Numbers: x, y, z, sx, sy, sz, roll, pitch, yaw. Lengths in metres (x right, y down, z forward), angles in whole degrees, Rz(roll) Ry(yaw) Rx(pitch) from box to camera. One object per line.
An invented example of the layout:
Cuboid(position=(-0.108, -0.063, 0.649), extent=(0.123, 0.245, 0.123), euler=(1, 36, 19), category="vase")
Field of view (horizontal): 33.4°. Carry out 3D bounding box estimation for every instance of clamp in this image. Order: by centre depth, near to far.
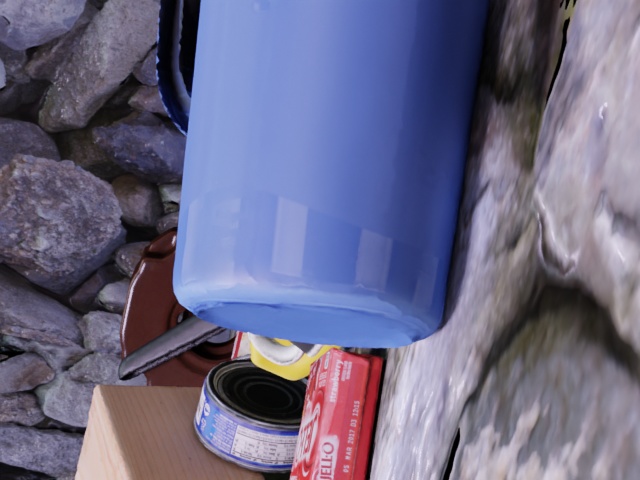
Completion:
Cuboid(position=(-0.067, 0.061, 0.879), extent=(0.036, 0.165, 0.210), euler=(27, -98, -76), category="clamp")

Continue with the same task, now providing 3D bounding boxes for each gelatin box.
Cuboid(position=(0.006, 0.098, 0.560), extent=(0.089, 0.030, 0.073), euler=(123, 158, -76), category="gelatin box")

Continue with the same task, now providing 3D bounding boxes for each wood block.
Cuboid(position=(-0.085, 0.182, 0.658), extent=(0.206, 0.090, 0.090), euler=(50, 129, 57), category="wood block")

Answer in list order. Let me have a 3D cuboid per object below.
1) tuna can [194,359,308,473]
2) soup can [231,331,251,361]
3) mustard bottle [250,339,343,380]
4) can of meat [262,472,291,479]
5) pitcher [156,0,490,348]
Cuboid(position=(-0.037, 0.112, 0.692), extent=(0.086, 0.086, 0.034), euler=(-92, 16, -69), category="tuna can")
Cuboid(position=(-0.025, 0.055, 0.786), extent=(0.069, 0.068, 0.102), euler=(110, 171, -59), category="soup can")
Cuboid(position=(-0.004, 0.001, 0.716), extent=(0.096, 0.058, 0.191), euler=(-59, 14, 29), category="mustard bottle")
Cuboid(position=(-0.041, 0.175, 0.762), extent=(0.084, 0.057, 0.102), euler=(-112, 33, -77), category="can of meat")
Cuboid(position=(0.000, -0.082, 0.454), extent=(0.149, 0.145, 0.243), euler=(132, 146, -75), category="pitcher")
